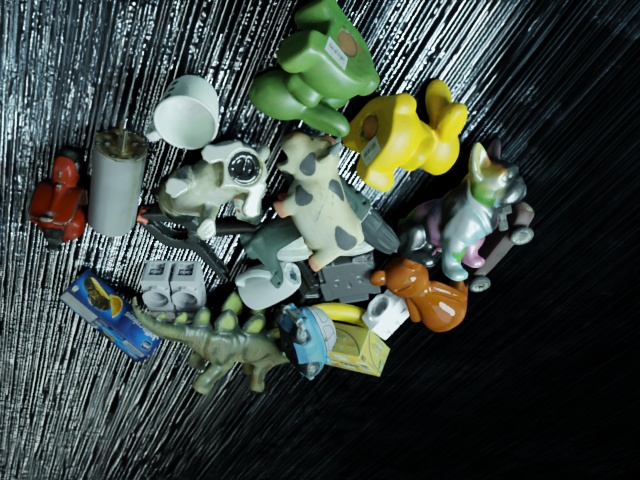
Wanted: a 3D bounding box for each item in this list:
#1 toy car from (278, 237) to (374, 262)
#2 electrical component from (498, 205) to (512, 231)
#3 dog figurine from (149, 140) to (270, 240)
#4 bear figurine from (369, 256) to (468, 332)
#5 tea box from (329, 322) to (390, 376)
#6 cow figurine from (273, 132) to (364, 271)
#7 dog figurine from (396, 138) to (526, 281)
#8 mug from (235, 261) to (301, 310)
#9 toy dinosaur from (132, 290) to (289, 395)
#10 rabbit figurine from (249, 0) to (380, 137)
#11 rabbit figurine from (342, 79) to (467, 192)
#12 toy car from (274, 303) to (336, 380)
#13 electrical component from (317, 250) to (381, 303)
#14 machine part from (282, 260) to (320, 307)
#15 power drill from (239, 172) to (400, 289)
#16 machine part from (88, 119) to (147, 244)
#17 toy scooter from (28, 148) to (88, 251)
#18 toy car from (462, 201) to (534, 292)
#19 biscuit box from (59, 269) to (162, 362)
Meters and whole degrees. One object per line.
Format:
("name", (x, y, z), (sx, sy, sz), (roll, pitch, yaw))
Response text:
("toy car", (-0.002, -0.003, 0.955), (0.202, 0.056, 0.073), (-7, 135, 5))
("electrical component", (0.288, -0.059, 0.901), (0.021, 0.094, 0.063), (-6, 176, -29))
("dog figurine", (-0.170, -0.092, 0.827), (0.172, 0.191, 0.121), (-27, 110, -16))
("bear figurine", (0.190, 0.083, 1.017), (0.120, 0.132, 0.195), (-35, 113, 29))
("tea box", (0.047, 0.222, 1.126), (0.170, 0.068, 0.098), (5, 148, 39))
("cow figurine", (0.000, -0.067, 0.781), (0.127, 0.085, 0.194), (-26, 104, 11))
("dog figurine", (0.224, -0.060, 0.869), (0.108, 0.192, 0.219), (-15, 122, -46))
("mug", (-0.097, 0.073, 1.000), (0.107, 0.081, 0.109), (-23, 144, 31))
("toy dinosaur", (-0.188, 0.200, 1.075), (0.471, 0.105, 0.198), (17, 109, -48))
("rabbit figurine", (-0.015, -0.216, 0.724), (0.170, 0.121, 0.159), (-19, 143, 42))
("rabbit figurine", (0.141, -0.154, 0.789), (0.173, 0.122, 0.162), (14, 126, -34))
("toy car", (-0.022, 0.183, 1.049), (0.103, 0.109, 0.161), (-27, 130, -24))
("electrical component", (0.055, 0.065, 1.026), (0.115, 0.058, 0.134), (-9, 134, 11))
("machine part", (-0.041, 0.096, 1.051), (0.039, 0.084, 0.138), (-25, 159, -31))
("power drill", (-0.011, -0.011, 0.875), (0.207, 0.086, 0.232), (-36, 108, 15))
("machine part", (-0.322, -0.087, 0.849), (0.079, 0.079, 0.243), (13, 135, -15))
("toy scooter", (-0.413, -0.044, 0.848), (0.075, 0.135, 0.183), (12, 135, -15))
("toy car", (0.312, 0.011, 0.954), (0.053, 0.089, 0.202), (8, 135, -16))
("biscuit box", (-0.402, 0.150, 1.046), (0.202, 0.063, 0.059), (45, 137, -15))
